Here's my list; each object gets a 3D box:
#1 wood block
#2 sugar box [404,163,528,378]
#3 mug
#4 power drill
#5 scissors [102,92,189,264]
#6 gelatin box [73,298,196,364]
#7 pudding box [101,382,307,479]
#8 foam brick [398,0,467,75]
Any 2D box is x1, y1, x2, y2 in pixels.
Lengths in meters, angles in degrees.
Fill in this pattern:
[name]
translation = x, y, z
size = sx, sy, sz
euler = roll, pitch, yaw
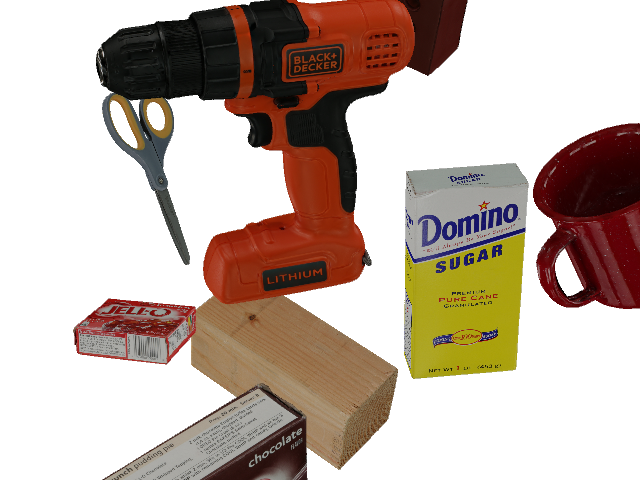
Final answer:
[wood block]
translation = -0.031, 0.133, 1.125
size = 0.206, 0.090, 0.090
euler = 31, 49, 24
[sugar box]
translation = 0.117, 0.027, 0.875
size = 0.093, 0.176, 0.048
euler = -5, 30, -5
[mug]
translation = 0.180, -0.005, 0.655
size = 0.117, 0.081, 0.093
euler = -41, 32, -17
[power drill]
translation = -0.036, -0.052, 0.644
size = 0.184, 0.188, 0.057
euler = -9, 37, -14
[scissors]
translation = -0.172, -0.081, 1.189
size = 0.016, 0.201, 0.096
euler = -16, 20, 45
[gelatin box]
translation = -0.166, 0.080, 0.960
size = 0.089, 0.030, 0.073
euler = 5, 19, 13
[pudding box]
translation = -0.057, 0.132, 0.504
size = 0.113, 0.090, 0.039
euler = -30, 46, -34
[foam brick]
translation = 0.080, -0.179, 0.830
size = 0.053, 0.078, 0.051
euler = 28, 52, 19
